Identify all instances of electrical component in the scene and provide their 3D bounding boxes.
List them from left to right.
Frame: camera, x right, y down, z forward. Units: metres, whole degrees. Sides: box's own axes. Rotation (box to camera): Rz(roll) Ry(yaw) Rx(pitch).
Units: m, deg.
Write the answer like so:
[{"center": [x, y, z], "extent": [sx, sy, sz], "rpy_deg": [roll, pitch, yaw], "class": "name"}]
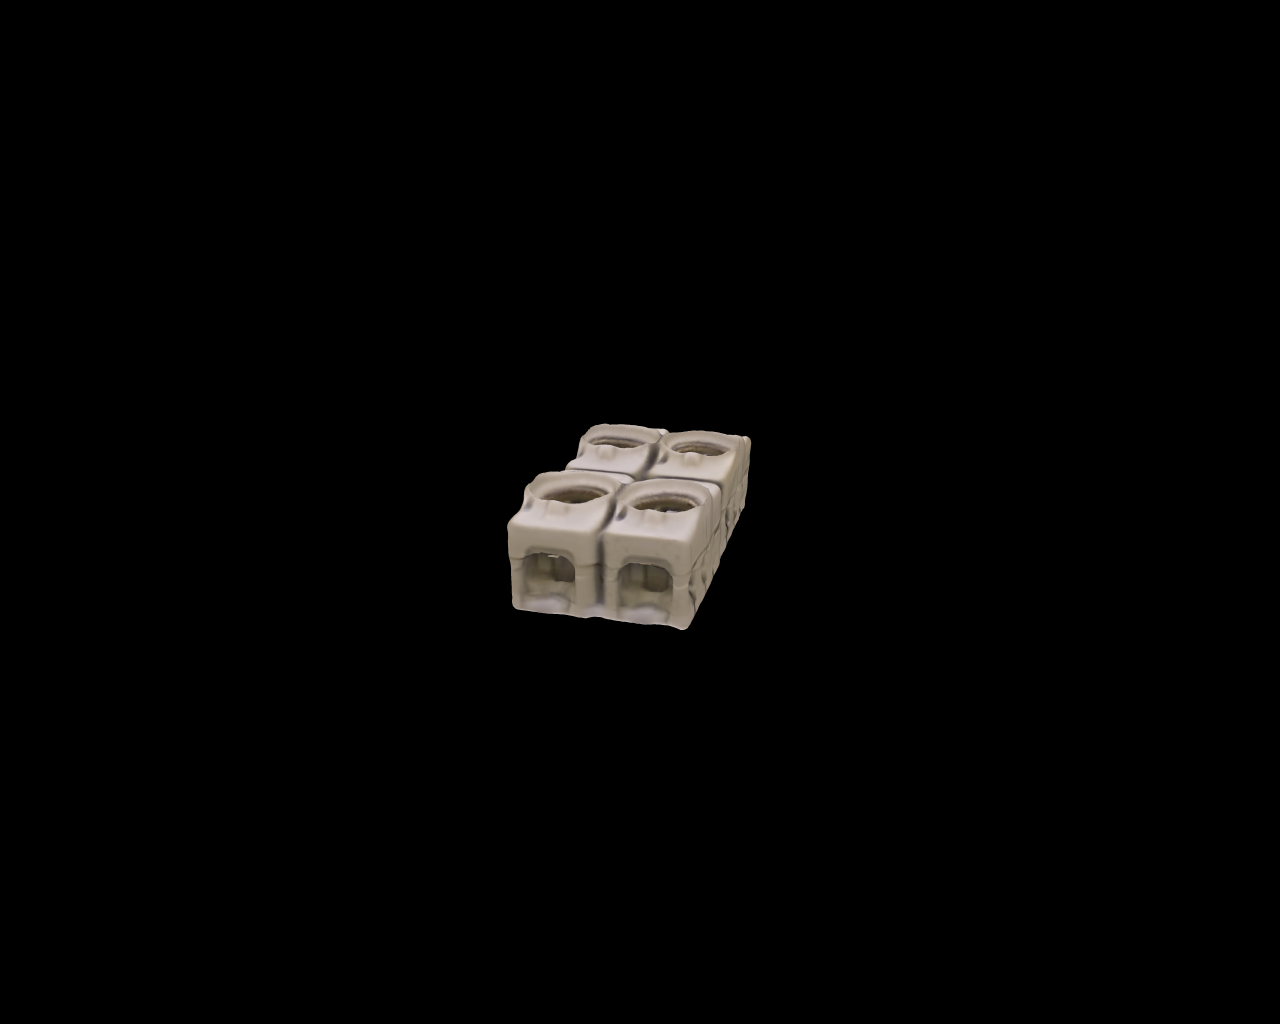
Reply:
[{"center": [0.001, -0.003, 0.650], "extent": [0.105, 0.060, 0.186], "rpy_deg": [6, 23, 14], "class": "electrical component"}]
